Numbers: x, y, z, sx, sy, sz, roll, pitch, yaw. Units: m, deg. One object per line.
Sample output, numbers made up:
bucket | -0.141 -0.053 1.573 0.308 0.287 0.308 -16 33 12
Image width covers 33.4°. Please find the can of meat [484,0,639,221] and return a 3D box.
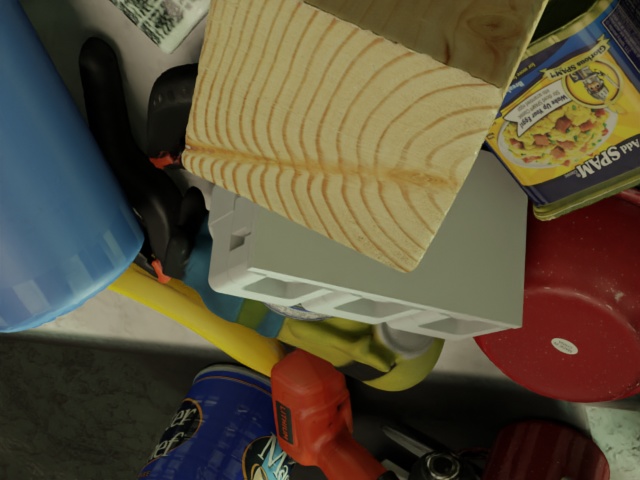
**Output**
can of meat | 0.120 -0.068 0.498 0.084 0.057 0.102 47 137 -17

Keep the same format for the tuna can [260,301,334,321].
tuna can | -0.004 0.001 0.596 0.086 0.086 0.034 30 165 0

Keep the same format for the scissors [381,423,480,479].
scissors | 0.131 0.203 0.799 0.202 0.016 0.096 22 139 9

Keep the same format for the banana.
banana | -0.106 0.041 0.760 0.198 0.037 0.070 25 157 8

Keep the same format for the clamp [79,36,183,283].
clamp | -0.132 -0.049 0.679 0.120 0.039 0.171 -19 118 47

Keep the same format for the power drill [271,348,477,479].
power drill | 0.036 0.152 0.698 0.188 0.057 0.184 48 153 39

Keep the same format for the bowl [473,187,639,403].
bowl | 0.141 0.041 0.598 0.162 0.055 0.162 16 138 15

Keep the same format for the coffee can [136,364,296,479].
coffee can | -0.079 0.179 0.801 0.103 0.140 0.103 16 138 15

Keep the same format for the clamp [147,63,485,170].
clamp | -0.033 -0.076 0.563 0.210 0.036 0.164 -7 153 41

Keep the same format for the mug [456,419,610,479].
mug | 0.135 0.173 0.715 0.117 0.081 0.093 11 137 20

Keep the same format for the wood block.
wood block | 0.040 -0.101 0.395 0.091 0.205 0.090 25 140 4

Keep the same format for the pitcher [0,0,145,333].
pitcher | -0.207 -0.074 0.606 0.145 0.149 0.243 -20 112 24
